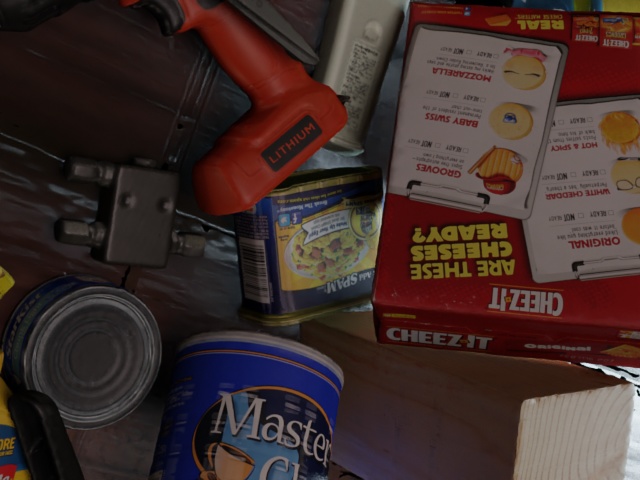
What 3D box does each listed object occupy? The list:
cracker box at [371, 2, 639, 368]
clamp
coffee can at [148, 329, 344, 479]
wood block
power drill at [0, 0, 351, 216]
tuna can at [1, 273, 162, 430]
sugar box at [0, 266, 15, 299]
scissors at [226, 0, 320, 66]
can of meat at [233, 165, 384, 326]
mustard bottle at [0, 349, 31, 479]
[{"bbox_3d":[0.124,-0.038,0.642,0.072,0.164,0.213,79,18,-62],"label":"cracker box"},{"bbox_3d":[-0.139,0.196,0.586,0.164,0.036,0.210,-64,145,-23],"label":"clamp"},{"bbox_3d":[-0.046,0.135,0.608,0.102,0.103,0.140,31,56,-34],"label":"coffee can"},{"bbox_3d":[0.078,0.107,0.653,0.090,0.206,0.090,-1,99,-35],"label":"wood block"},{"bbox_3d":[-0.075,-0.109,0.588,0.184,0.057,0.187,-41,116,-28],"label":"power drill"},{"bbox_3d":[-0.134,0.064,0.606,0.085,0.034,0.086,-7,102,-34],"label":"tuna can"},{"bbox_3d":[-0.241,0.053,0.506,0.093,0.048,0.176,40,76,2],"label":"sugar box"},{"bbox_3d":[-0.082,-0.140,0.538,0.096,0.016,0.201,-47,120,-20],"label":"scissors"},{"bbox_3d":[-0.005,0.001,0.670,0.101,0.058,0.084,-12,103,-32],"label":"can of meat"},{"bbox_3d":[-0.198,0.130,0.561,0.096,0.058,0.191,7,94,-44],"label":"mustard bottle"}]
